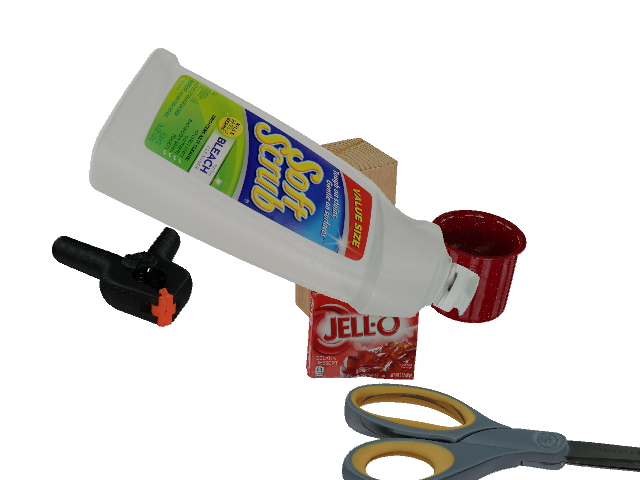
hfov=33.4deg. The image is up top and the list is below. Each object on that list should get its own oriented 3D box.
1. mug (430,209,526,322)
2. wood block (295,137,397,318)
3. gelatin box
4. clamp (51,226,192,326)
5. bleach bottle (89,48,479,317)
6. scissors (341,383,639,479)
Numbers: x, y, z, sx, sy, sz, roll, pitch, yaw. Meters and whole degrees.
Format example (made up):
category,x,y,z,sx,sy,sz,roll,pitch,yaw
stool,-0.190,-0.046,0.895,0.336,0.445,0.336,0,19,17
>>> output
category,x,y,z,sx,sy,sz,roll,pitch,yaw
mug,0.144,0.021,1.060,0.093,0.081,0.117,-6,33,-20
wood block,0.028,-0.005,1.269,0.090,0.206,0.090,-13,30,-25
gelatin box,0.035,0.075,0.877,0.089,0.073,0.030,2,13,-5
clamp,-0.155,0.027,0.952,0.120,0.039,0.172,-16,31,-30
bleach bottle,-0.015,-0.025,0.684,0.251,0.102,0.068,25,-33,-1
scissors,0.099,0.112,0.523,0.202,0.016,0.096,12,30,23
